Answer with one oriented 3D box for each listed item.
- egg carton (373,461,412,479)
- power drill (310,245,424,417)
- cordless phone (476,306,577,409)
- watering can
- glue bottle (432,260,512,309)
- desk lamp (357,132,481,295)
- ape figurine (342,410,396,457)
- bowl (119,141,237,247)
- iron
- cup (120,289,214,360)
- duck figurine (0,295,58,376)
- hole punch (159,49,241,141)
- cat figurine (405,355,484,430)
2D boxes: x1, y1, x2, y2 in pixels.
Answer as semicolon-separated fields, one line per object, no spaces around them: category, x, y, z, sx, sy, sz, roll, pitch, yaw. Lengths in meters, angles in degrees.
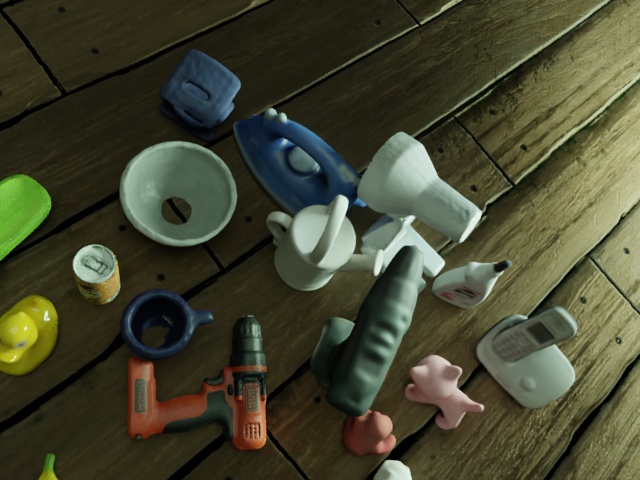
egg carton;0.091;0.386;0.780;0.107;0.069;0.150;42;63;2
power drill;0.059;0.132;0.793;0.076;0.208;0.230;26;64;-6
cordless phone;0.342;0.177;0.880;0.147;0.185;0.094;45;63;4
watering can;0.008;0.001;0.837;0.173;0.194;0.101;6;67;-15
glue bottle;0.247;0.062;0.901;0.078;0.173;0.037;20;64;-9
desk lamp;0.142;-0.038;0.885;0.203;0.213;0.118;45;63;3
ape figurine;0.074;0.269;0.809;0.076;0.092;0.078;-19;76;-23
bowl;-0.212;-0.059;0.858;0.168;0.074;0.167;6;67;-15
iron;-0.032;-0.132;0.907;0.258;0.141;0.119;41;63;1
cup;-0.207;0.120;0.776;0.118;0.095;0.091;-7;71;-20
duck figurine;-0.379;0.115;0.728;0.077;0.086;0.104;19;65;-10
hole punch;-0.193;-0.233;0.924;0.109;0.091;0.101;33;63;-3
cat figurine;0.183;0.219;0.849;0.128;0.117;0.067;38;63;0
